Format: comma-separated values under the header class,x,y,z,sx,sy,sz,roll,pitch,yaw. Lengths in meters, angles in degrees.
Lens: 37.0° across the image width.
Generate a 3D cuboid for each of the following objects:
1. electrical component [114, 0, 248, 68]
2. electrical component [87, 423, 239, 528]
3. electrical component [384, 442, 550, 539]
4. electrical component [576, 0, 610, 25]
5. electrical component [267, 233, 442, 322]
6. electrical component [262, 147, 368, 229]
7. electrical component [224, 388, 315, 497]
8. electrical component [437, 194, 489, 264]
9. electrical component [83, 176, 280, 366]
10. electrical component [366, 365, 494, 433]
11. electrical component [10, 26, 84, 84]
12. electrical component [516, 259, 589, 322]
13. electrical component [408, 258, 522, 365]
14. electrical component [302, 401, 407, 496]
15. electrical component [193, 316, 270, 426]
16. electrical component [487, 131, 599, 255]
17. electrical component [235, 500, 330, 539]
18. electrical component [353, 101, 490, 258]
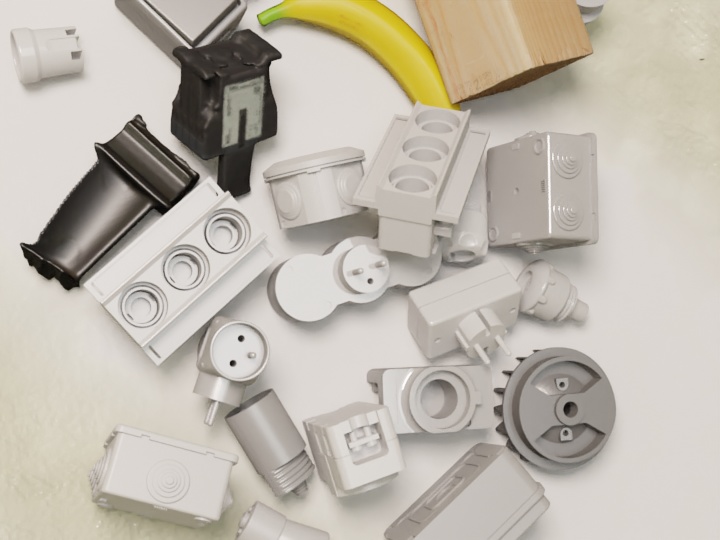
class,x,y,z,sx,sy,sz,roll,pitch,yaw
electrical component,-0.141,-0.208,0.818,0.096,0.061,0.061,44,76,-8
electrical component,-0.143,0.151,0.772,0.100,0.100,0.048,18,69,-13
electrical component,0.083,0.194,0.839,0.113,0.078,0.057,-41,94,-14
electrical component,0.180,-0.224,0.897,0.043,0.081,0.043,1,85,-15
electrical component,0.000,0.000,0.834,0.138,0.074,0.052,-18,91,-16
electrical component,-0.032,-0.064,0.828,0.080,0.080,0.051,-14,95,-16
electrical component,-0.064,0.136,0.821,0.043,0.043,0.081,-32,94,-15
electrical component,0.082,-0.039,0.876,0.043,0.043,0.062,7,64,-15
electrical component,-0.133,0.001,0.803,0.121,0.063,0.078,-43,97,-14
electrical component,0.056,0.101,0.851,0.089,0.056,0.050,-1,86,-15
electrical component,-0.233,-0.162,0.802,0.046,0.040,0.040,-13,89,-22
electrical component,0.161,0.023,0.892,0.062,0.048,0.048,27,79,-19
electrical component,0.091,0.043,0.851,0.083,0.047,0.075,-20,52,-16
electrical component,-0.004,0.135,0.814,0.050,0.089,0.055,-17,90,-16
electrical component,-0.101,0.077,0.799,0.043,0.077,0.079,20,81,-13
electrical component,0.144,-0.062,0.866,0.048,0.100,0.099,2,85,-28
electrical component,-0.062,0.205,0.819,0.065,0.044,0.044,31,79,-6
electrical component,0.049,-0.069,0.827,0.079,0.063,0.121,11,41,11
